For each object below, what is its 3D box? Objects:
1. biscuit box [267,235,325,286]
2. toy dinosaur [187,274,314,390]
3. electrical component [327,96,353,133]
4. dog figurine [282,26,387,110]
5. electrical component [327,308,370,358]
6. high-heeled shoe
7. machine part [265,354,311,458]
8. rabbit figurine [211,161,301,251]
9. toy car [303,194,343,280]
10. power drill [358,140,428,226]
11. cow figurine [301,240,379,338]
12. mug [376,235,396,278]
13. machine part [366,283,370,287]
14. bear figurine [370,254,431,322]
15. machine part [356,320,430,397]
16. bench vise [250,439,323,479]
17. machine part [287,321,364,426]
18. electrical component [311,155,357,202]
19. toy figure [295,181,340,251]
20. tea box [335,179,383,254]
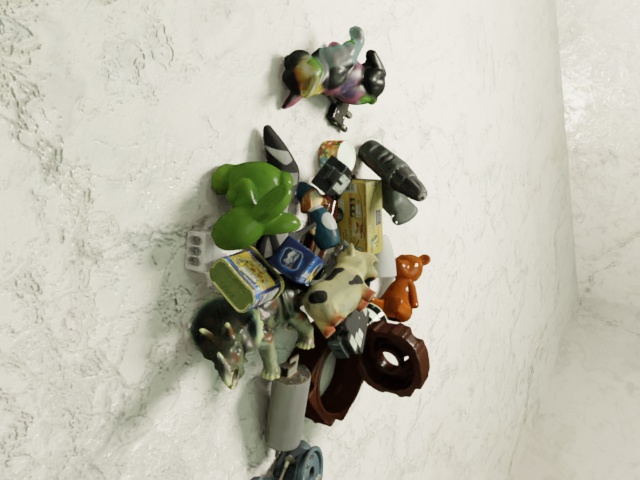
[{"bbox_3d":[-0.037,0.041,0.969,0.059,0.063,0.202,-53,173,-1],"label":"biscuit box"},{"bbox_3d":[-0.097,0.137,1.017,0.405,0.131,0.192,-41,128,-49],"label":"toy dinosaur"},{"bbox_3d":[0.039,-0.283,1.190,0.094,0.021,0.063,36,69,-50],"label":"electrical component"},{"bbox_3d":[0.021,-0.316,1.086,0.219,0.109,0.191,-50,116,-29],"label":"dog figurine"},{"bbox_3d":[0.053,0.174,1.117,0.114,0.058,0.134,61,34,-39],"label":"electrical component"},{"bbox_3d":[-0.102,-0.081,1.026,0.145,0.086,0.248,-27,103,-15],"label":"high-heeled shoe"},{"bbox_3d":[-0.066,0.336,1.087,0.079,0.079,0.243,-18,122,-50],"label":"machine part"},{"bbox_3d":[-0.111,-0.043,0.904,0.170,0.159,0.121,-72,153,-44],"label":"rabbit figurine"},{"bbox_3d":[-0.002,-0.004,1.161,0.089,0.053,0.202,38,65,-52],"label":"toy car"},{"bbox_3d":[0.179,-0.120,1.269,0.086,0.232,0.207,-38,148,-1],"label":"power drill"},{"bbox_3d":[0.044,0.085,1.055,0.195,0.127,0.085,-35,165,-34],"label":"cow figurine"},{"bbox_3d":[0.138,0.041,1.337,0.109,0.081,0.107,2,84,-47],"label":"mug"},{"bbox_3d":[0.092,0.097,1.290,0.039,0.084,0.138,-84,165,-51],"label":"machine part"},{"bbox_3d":[0.208,0.111,1.401,0.131,0.120,0.196,34,67,-46],"label":"bear figurine"},{"bbox_3d":[0.158,0.258,1.182,0.056,0.180,0.179,-33,122,-48],"label":"machine part"},{"bbox_3d":[-0.023,0.504,1.082,0.223,0.241,0.128,-37,126,-63],"label":"bench vise"},{"bbox_3d":[0.019,0.297,1.213,0.201,0.087,0.201,-56,134,-30],"label":"machine part"},{"bbox_3d":[0.023,-0.128,1.088,0.075,0.048,0.119,-54,157,7],"label":"electrical component"},{"bbox_3d":[-0.006,-0.055,1.101,0.154,0.058,0.064,67,15,6],"label":"toy figure"},{"bbox_3d":[0.087,-0.053,1.230,0.068,0.098,0.169,-19,113,-49],"label":"tea box"}]
